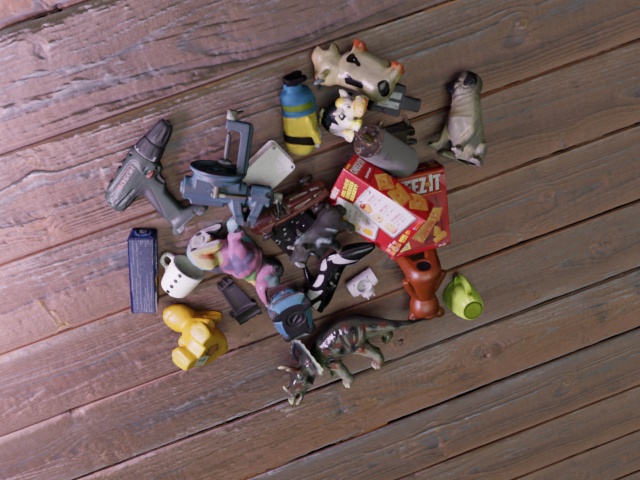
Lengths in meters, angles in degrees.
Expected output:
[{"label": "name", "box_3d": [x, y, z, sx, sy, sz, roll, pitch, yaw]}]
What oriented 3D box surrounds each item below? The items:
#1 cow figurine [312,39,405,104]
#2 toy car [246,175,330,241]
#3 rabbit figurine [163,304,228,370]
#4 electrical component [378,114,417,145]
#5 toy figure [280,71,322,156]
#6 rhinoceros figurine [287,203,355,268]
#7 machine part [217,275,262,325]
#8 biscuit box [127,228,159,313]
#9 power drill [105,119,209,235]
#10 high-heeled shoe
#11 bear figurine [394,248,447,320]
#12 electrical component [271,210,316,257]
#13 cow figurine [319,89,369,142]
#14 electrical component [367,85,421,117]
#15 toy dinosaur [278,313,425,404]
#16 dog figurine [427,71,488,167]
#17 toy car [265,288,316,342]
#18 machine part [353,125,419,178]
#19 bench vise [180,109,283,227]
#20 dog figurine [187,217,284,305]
[{"label": "cow figurine", "box_3d": [0.071, -0.361, 1.160, 0.195, 0.085, 0.127, 29, 98, 4]}, {"label": "toy car", "box_3d": [-0.075, -0.074, 1.232, 0.202, 0.053, 0.089, -27, 90, 8]}, {"label": "rabbit figurine", "box_3d": [-0.307, 0.215, 1.323, 0.162, 0.173, 0.121, -6, 127, -60]}, {"label": "electrical component", "box_3d": [0.179, -0.250, 1.273, 0.102, 0.045, 0.078, -16, 144, -2]}, {"label": "toy figure", "box_3d": [-0.048, -0.276, 1.192, 0.089, 0.082, 0.179, -7, 124, 12]}, {"label": "rhinoceros figurine", "box_3d": [-0.003, -0.004, 1.239, 0.112, 0.073, 0.190, 2, 140, -40]}, {"label": "machine part", "box_3d": [-0.211, 0.154, 1.369, 0.084, 0.039, 0.138, -26, 118, 6]}, {"label": "biscuit box", "box_3d": [-0.418, 0.073, 1.276, 0.063, 0.059, 0.202, 2, 113, -11]}, {"label": "power drill", "box_3d": [-0.346, -0.123, 1.195, 0.232, 0.086, 0.207, -43, 119, 10]}, {"label": "high-heeled shoe", "box_3d": [0.052, 0.097, 1.334, 0.249, 0.086, 0.145, -19, 97, 37]}, {"label": "bear figurine", "box_3d": [0.272, 0.122, 1.431, 0.120, 0.132, 0.195, -15, 134, -4]}, {"label": "electrical component", "box_3d": [-0.061, -0.027, 1.310, 0.115, 0.058, 0.134, -43, 114, 10]}, {"label": "cow figurine", "box_3d": [0.050, -0.278, 1.168, 0.098, 0.167, 0.068, 19, 78, -4]}, {"label": "electrical component", "box_3d": [0.169, -0.324, 1.233, 0.119, 0.048, 0.074, 4, 112, -14]}, {"label": "toy dinosaur", "box_3d": [0.067, 0.271, 1.428, 0.405, 0.131, 0.192, -41, 117, 7]}, {"label": "dog figurine", "box_3d": [0.358, -0.283, 1.274, 0.172, 0.121, 0.190, 20, 91, -54]}, {"label": "toy car", "box_3d": [-0.075, 0.178, 1.371, 0.109, 0.103, 0.161, -23, 131, -6]}, {"label": "machine part", "box_3d": [0.151, -0.195, 1.200, 0.243, 0.079, 0.079, 15, 113, -53]}, {"label": "bench vise", "box_3d": [-0.177, -0.151, 1.140, 0.224, 0.129, 0.240, 10, 110, -3]}, {"label": "dog figurine", "box_3d": [-0.195, 0.064, 1.297, 0.192, 0.109, 0.219, -25, 119, -2]}]
